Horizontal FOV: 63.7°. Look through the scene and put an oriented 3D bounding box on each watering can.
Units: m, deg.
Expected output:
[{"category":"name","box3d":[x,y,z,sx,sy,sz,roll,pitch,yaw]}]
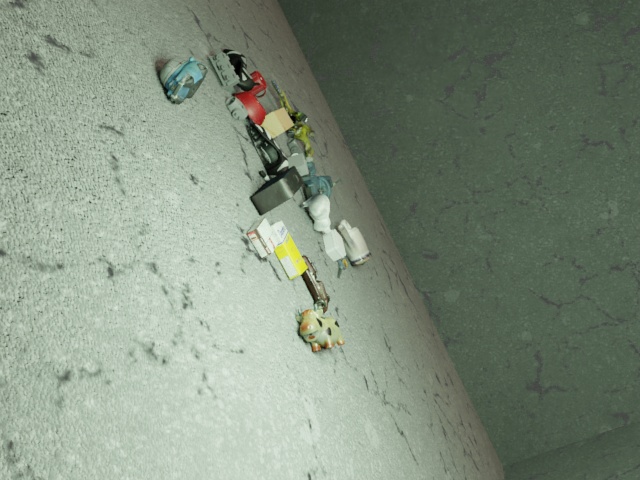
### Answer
[{"category":"watering can","box3d":[0.143,0.013,2.309,0.225,0.103,0.348,63,9,1]}]

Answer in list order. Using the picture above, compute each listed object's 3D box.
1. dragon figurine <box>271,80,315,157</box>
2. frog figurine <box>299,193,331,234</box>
[{"category":"dragon figurine","box3d":[-0.128,-0.570,2.492,0.409,0.122,0.243,64,-2,-3]},{"category":"frog figurine","box3d":[0.006,-0.104,2.067,0.159,0.123,0.137,51,-4,0]}]
